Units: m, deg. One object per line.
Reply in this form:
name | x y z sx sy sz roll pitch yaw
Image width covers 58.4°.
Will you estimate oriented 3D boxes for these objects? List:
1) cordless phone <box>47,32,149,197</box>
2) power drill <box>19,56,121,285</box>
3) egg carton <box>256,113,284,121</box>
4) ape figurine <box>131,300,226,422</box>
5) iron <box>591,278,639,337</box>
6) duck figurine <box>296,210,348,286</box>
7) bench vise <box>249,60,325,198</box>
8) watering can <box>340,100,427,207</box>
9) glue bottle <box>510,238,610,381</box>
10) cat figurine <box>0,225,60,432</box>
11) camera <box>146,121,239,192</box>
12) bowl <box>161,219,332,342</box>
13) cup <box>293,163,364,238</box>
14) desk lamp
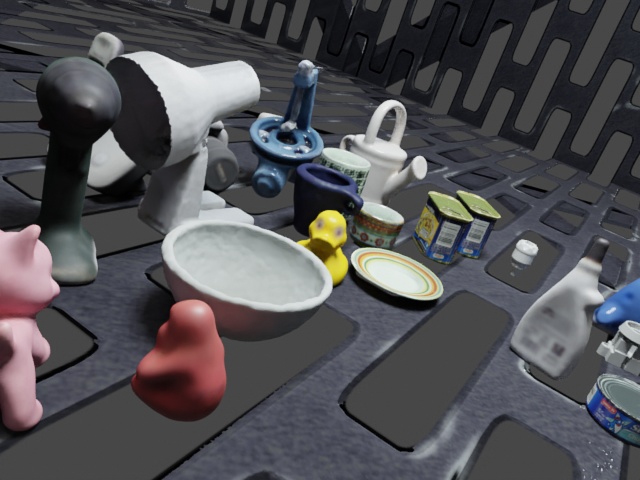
cordless phone | -0.271 -0.162 0.738 0.147 0.185 0.094 31 25 25
power drill | -0.231 -0.070 0.531 0.076 0.208 0.229 7 26 -28
egg carton | -0.074 -0.200 1.138 0.107 0.069 0.150 8 25 -26
ape figurine | -0.102 0.085 0.435 0.078 0.092 0.076 -6 34 -47
iron | 0.514 0.085 0.874 0.118 0.141 0.259 33 26 29
duck figurine | 0.007 0.003 0.720 0.077 0.086 0.104 21 22 3
bench vise | -0.052 -0.195 0.947 0.122 0.220 0.207 14 23 -13
watering can | 0.107 -0.145 0.996 0.172 0.194 0.101 25 23 14
glue bottle | 0.293 0.076 0.672 0.037 0.173 0.077 -3 31 -43
cat figurine | -0.217 0.046 0.396 0.067 0.118 0.127 8 25 -27
camera | -0.189 -0.137 0.860 0.144 0.101 0.136 1 29 -38
bowl | -0.076 0.049 0.561 0.167 0.075 0.167 17 23 -7
cup | 0.008 -0.045 0.818 0.117 0.095 0.092 35 27 33
desk lamp | -0.157 -0.112 0.680 0.117 0.213 0.204 31 25 26
